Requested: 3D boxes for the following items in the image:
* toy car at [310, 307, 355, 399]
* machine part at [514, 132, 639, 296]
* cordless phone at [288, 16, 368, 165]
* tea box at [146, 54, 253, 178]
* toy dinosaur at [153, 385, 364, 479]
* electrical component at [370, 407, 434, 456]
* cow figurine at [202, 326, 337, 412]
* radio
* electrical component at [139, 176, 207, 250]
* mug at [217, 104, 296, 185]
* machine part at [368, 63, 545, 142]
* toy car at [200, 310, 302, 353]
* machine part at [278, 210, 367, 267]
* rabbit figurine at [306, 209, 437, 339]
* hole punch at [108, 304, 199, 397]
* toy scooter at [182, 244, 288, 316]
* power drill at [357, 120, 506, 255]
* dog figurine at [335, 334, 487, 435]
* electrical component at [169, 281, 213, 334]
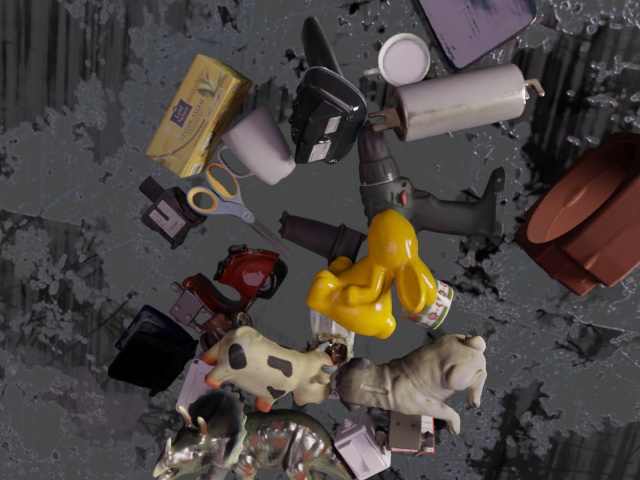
[{"bbox_3d":[0.021,0.163,0.872,0.074,0.056,0.201,3,104,9],"label":"toy car"},{"bbox_3d":[0.362,-0.035,0.693,0.087,0.201,0.201,38,106,-3],"label":"machine part"},{"bbox_3d":[-0.008,-0.215,0.782,0.089,0.146,0.184,-9,67,-18],"label":"cordless phone"},{"bbox_3d":[-0.180,-0.184,0.807,0.068,0.098,0.169,33,104,0],"label":"tea box"},{"bbox_3d":[-0.070,0.342,0.882,0.405,0.131,0.192,8,101,-22],"label":"toy dinosaur"},{"bbox_3d":[0.132,0.307,0.862,0.102,0.045,0.078,-2,74,7],"label":"electrical component"},{"bbox_3d":[-0.063,0.190,0.805,0.194,0.086,0.127,34,109,-26],"label":"cow figurine"},{"bbox_3d":[0.183,-0.355,0.720,0.131,0.073,0.229,-28,98,14],"label":"radio"},{"bbox_3d":[-0.251,-0.052,0.876,0.075,0.048,0.119,-40,95,15],"label":"electrical component"},{"bbox_3d":[-0.096,-0.131,0.815,0.109,0.081,0.107,-36,104,11],"label":"mug"},{"bbox_3d":[0.185,-0.188,0.733,0.243,0.079,0.079,-14,100,-3],"label":"machine part"},{"bbox_3d":[-0.104,0.186,0.867,0.089,0.053,0.202,-32,124,24],"label":"toy car"},{"bbox_3d":[-0.002,-0.003,0.849,0.139,0.039,0.084,24,111,2],"label":"machine part"},{"bbox_3d":[0.082,0.046,0.747,0.163,0.122,0.173,33,107,24],"label":"rabbit figurine"},{"bbox_3d":[-0.289,0.187,0.926,0.115,0.092,0.142,31,105,-29],"label":"hole punch"},{"bbox_3d":[-0.145,0.073,0.871,0.135,0.075,0.183,35,110,-4],"label":"toy scooter"},{"bbox_3d":[0.162,-0.064,0.785,0.207,0.086,0.231,-3,104,7],"label":"power drill"},{"bbox_3d":[0.132,0.193,0.803,0.190,0.121,0.172,16,105,-10],"label":"dog figurine"},{"bbox_3d":[-0.227,0.115,0.922,0.094,0.021,0.063,40,106,-1],"label":"electrical component"}]
